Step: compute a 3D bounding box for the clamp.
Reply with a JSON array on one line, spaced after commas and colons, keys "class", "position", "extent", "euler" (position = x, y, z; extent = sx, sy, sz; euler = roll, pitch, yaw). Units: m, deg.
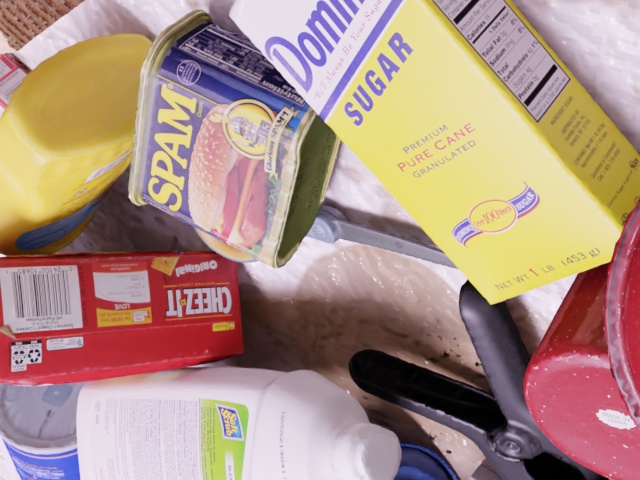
[{"class": "clamp", "position": [0.097, 0.097, 0.574], "extent": [0.171, 0.039, 0.120], "euler": [48, 145, -12]}]

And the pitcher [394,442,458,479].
[{"class": "pitcher", "position": [-0.030, 0.184, 0.725], "extent": [0.144, 0.149, 0.243], "euler": [22, 163, -38]}]

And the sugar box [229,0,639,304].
[{"class": "sugar box", "position": [0.050, -0.058, 0.436], "extent": [0.176, 0.048, 0.094], "euler": [45, 146, -10]}]

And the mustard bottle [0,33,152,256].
[{"class": "mustard bottle", "position": [-0.148, -0.037, 0.597], "extent": [0.058, 0.096, 0.192], "euler": [49, 146, 0]}]

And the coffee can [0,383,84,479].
[{"class": "coffee can", "position": [-0.200, 0.163, 0.868], "extent": [0.103, 0.102, 0.140], "euler": [23, 143, 21]}]

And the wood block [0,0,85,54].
[{"class": "wood block", "position": [-0.201, -0.145, 0.529], "extent": [0.207, 0.090, 0.090], "euler": [3, 131, 41]}]

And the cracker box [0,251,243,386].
[{"class": "cracker box", "position": [-0.177, 0.052, 0.665], "extent": [0.214, 0.163, 0.072], "euler": [-10, 84, 47]}]

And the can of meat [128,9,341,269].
[{"class": "can of meat", "position": [-0.039, -0.046, 0.512], "extent": [0.084, 0.057, 0.102], "euler": [27, 132, 14]}]

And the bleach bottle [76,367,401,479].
[{"class": "bleach bottle", "position": [-0.051, 0.125, 0.618], "extent": [0.251, 0.067, 0.102], "euler": [-7, 90, 48]}]

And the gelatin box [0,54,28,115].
[{"class": "gelatin box", "position": [-0.204, -0.088, 0.650], "extent": [0.089, 0.030, 0.073], "euler": [45, 146, -7]}]

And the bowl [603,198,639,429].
[{"class": "bowl", "position": [0.172, 0.031, 0.341], "extent": [0.162, 0.055, 0.162], "euler": [3, 100, 18]}]

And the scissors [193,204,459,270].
[{"class": "scissors", "position": [-0.004, 0.001, 0.578], "extent": [0.202, 0.016, 0.096], "euler": [27, 146, 18]}]

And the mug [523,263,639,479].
[{"class": "mug", "position": [0.144, 0.056, 0.446], "extent": [0.117, 0.081, 0.093], "euler": [48, 145, -12]}]
